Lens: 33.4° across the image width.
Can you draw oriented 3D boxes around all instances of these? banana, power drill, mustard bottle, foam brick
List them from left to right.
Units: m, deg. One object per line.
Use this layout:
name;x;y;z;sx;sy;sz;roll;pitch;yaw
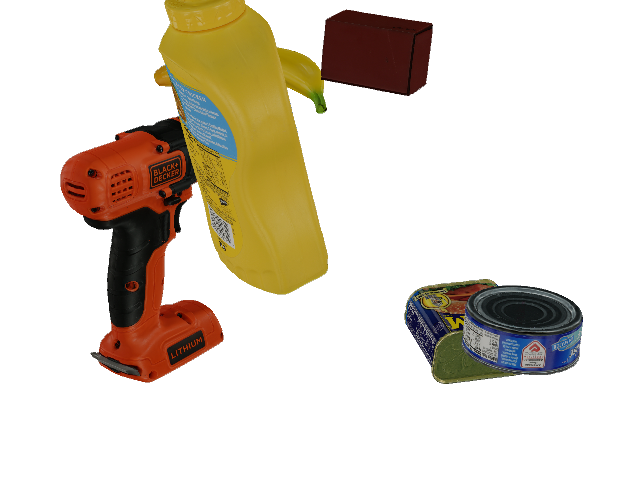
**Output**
power drill;-0.115;0.000;0.819;0.057;0.188;0.184;15;26;35
mustard bottle;-0.047;-0.067;0.591;0.058;0.191;0.096;-26;37;-17
banana;-0.076;-0.178;1.118;0.198;0.037;0.069;11;44;19
foam brick;0.045;-0.153;0.868;0.078;0.051;0.052;14;25;19

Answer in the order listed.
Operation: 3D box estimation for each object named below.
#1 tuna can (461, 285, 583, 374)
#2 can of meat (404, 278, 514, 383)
tuna can;0.147;0.063;0.776;0.086;0.034;0.086;1;21;-1
can of meat;0.137;0.082;0.992;0.102;0.057;0.084;-5;32;-16
